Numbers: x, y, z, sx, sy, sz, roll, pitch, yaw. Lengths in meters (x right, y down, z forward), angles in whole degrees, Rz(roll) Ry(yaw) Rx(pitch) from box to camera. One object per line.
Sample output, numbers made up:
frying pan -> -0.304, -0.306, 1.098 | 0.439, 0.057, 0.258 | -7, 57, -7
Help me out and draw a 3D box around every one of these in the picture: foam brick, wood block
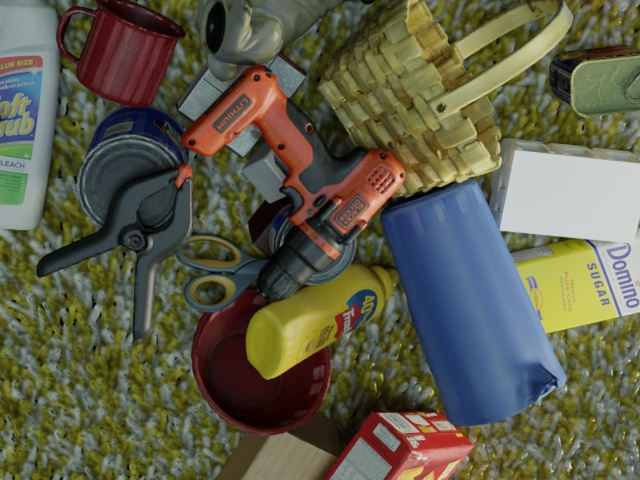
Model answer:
foam brick -> -0.039, -0.012, 1.124 | 0.051, 0.078, 0.053 | 37, 102, -18
wood block -> -0.067, 0.291, 1.217 | 0.090, 0.091, 0.206 | 29, 103, -14

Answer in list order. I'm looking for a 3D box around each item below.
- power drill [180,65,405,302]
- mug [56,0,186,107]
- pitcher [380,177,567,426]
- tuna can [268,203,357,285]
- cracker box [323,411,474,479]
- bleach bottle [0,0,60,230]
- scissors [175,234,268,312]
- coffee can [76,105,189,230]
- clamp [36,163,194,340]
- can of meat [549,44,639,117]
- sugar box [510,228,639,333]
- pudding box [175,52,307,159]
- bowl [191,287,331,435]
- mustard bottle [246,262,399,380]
power drill -> -0.039, -0.056, 1.006 | 0.187, 0.057, 0.184 | 43, 91, -16
mug -> -0.200, -0.186, 1.043 | 0.117, 0.093, 0.082 | 18, 111, -20
pitcher -> 0.148, 0.063, 1.126 | 0.149, 0.145, 0.243 | -20, 95, 17
tuna can -> -0.007, 0.001, 1.071 | 0.086, 0.034, 0.086 | -3, 104, -12
cracker box -> 0.060, 0.293, 1.194 | 0.072, 0.164, 0.214 | 41, 104, 29
bleach bottle -> -0.314, -0.140, 1.063 | 0.102, 0.068, 0.251 | 8, 105, -8
scissors -> -0.061, 0.047, 1.149 | 0.201, 0.016, 0.096 | 15, 62, -9
coffee can -> -0.182, -0.071, 1.057 | 0.102, 0.140, 0.103 | -2, 109, -5
clamp -> -0.165, 0.008, 0.989 | 0.171, 0.039, 0.120 | -44, 109, 9
can of meat -> 0.295, -0.167, 1.101 | 0.102, 0.084, 0.057 | -7, 109, -3
sugar box -> 0.281, 0.049, 1.193 | 0.176, 0.048, 0.093 | -13, 109, 0
pudding box -> -0.081, -0.153, 1.094 | 0.090, 0.039, 0.113 | 36, 99, -13
bowl -> -0.071, 0.136, 1.158 | 0.161, 0.055, 0.162 | 9, 67, -23
mustard bottle -> 0.012, 0.073, 1.133 | 0.191, 0.058, 0.096 | -26, 148, -35
